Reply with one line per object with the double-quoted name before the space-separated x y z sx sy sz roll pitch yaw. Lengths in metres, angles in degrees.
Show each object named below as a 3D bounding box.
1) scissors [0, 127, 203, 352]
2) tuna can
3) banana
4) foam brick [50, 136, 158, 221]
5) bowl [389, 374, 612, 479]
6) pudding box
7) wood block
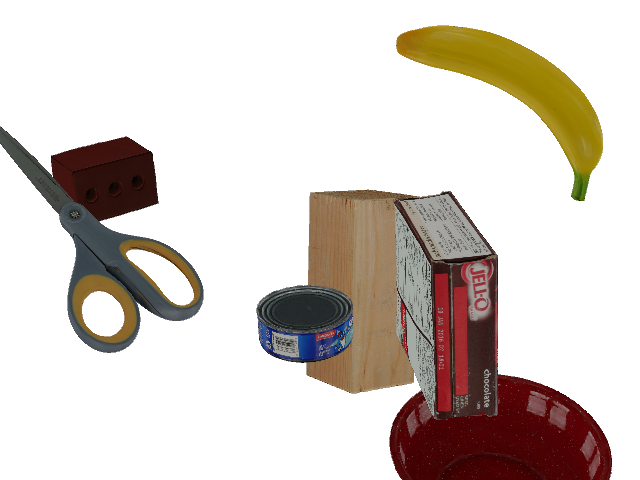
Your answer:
"scissors" -0.171 0.002 0.713 0.202 0.096 0.016 32 -32 11
"tuna can" -0.013 0.074 0.949 0.086 0.034 0.086 -2 25 1
"banana" 0.153 -0.116 0.834 0.198 0.069 0.037 40 6 -2
"foam brick" -0.193 -0.054 0.951 0.078 0.053 0.051 -19 32 -29
"bowl" 0.132 0.171 0.797 0.162 0.055 0.162 -1 34 0
"pudding box" 0.067 0.032 0.582 0.039 0.090 0.113 -5 20 -6
"wood block" 0.045 0.051 1.169 0.090 0.206 0.091 -4 10 -35
